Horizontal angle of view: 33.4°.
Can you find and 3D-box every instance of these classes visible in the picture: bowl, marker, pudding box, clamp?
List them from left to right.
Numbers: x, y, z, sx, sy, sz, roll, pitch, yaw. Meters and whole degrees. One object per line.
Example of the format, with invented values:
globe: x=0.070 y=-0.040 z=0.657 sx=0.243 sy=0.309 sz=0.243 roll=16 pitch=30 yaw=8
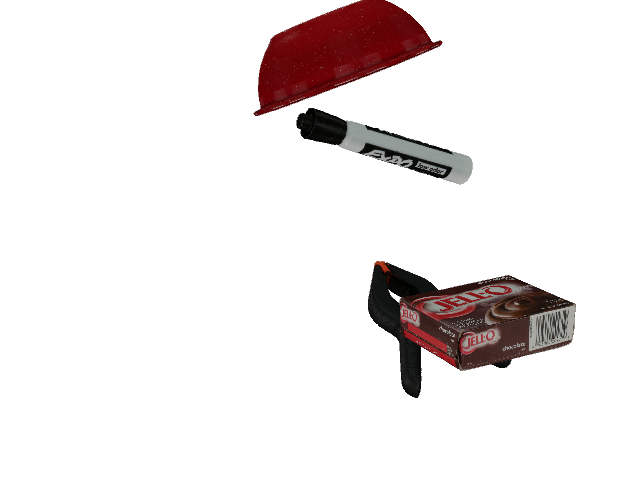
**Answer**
bowl: x=0.012 y=-0.153 z=0.856 sx=0.162 sy=0.055 sz=0.162 roll=-21 pitch=8 yaw=3
marker: x=0.040 y=-0.057 z=0.647 sx=0.121 sy=0.020 sz=0.020 roll=14 pitch=-7 yaw=-28
clamp: x=0.110 y=0.082 z=1.066 sx=0.120 sy=0.039 sz=0.171 roll=-3 pitch=43 yaw=-24
pudding box: x=0.133 y=0.064 z=0.860 sx=0.113 sy=0.039 sz=0.090 roll=-8 pitch=18 yaw=-25
